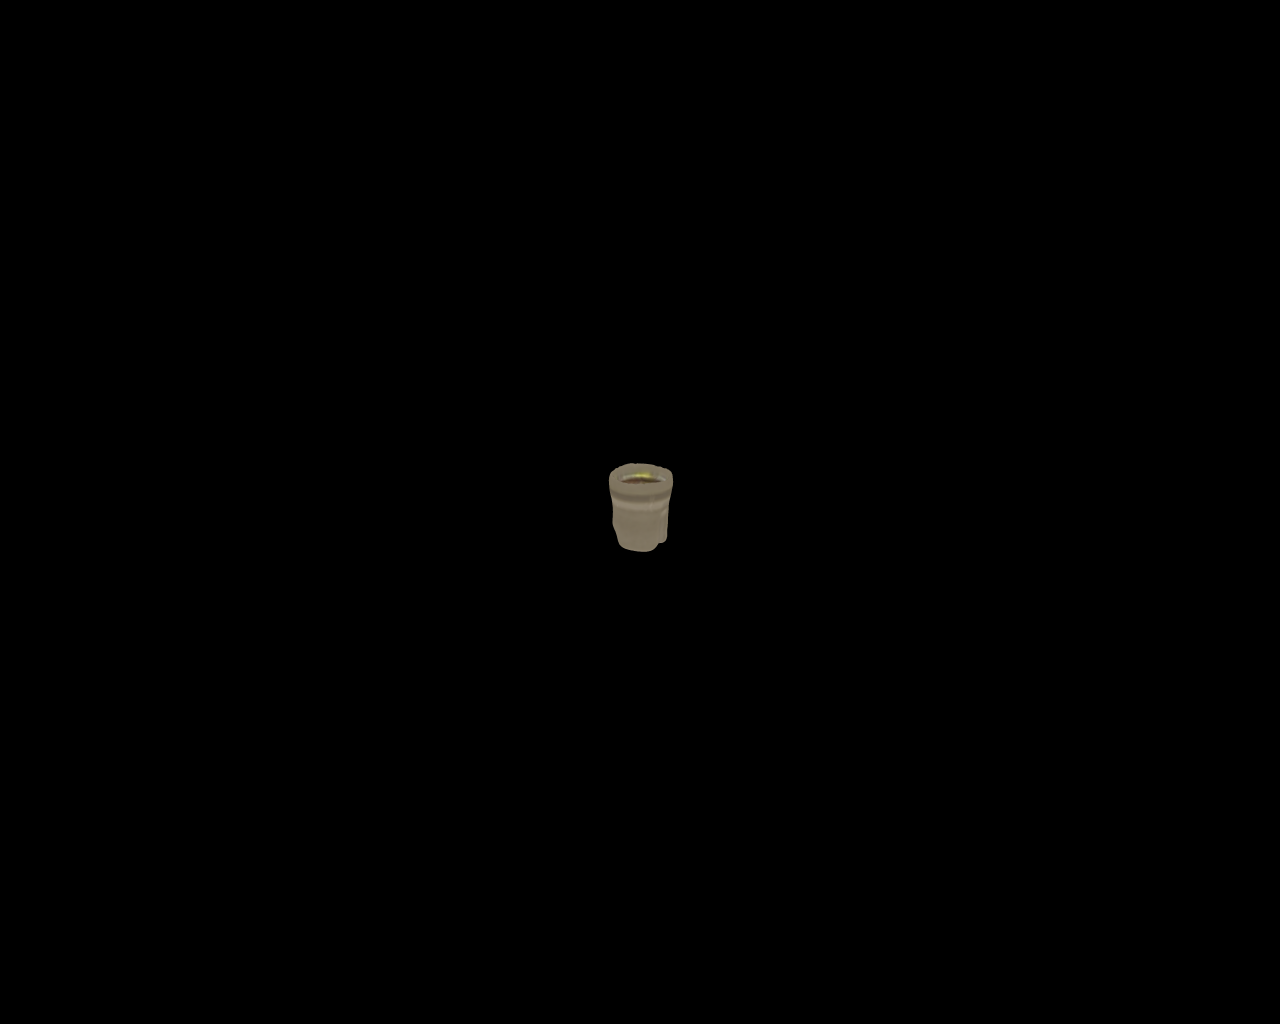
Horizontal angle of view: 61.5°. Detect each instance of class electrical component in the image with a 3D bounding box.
[{"bbox_3d":[0.001,-0.003,0.650,0.040,0.046,0.040,0,20,0],"label":"electrical component"}]
